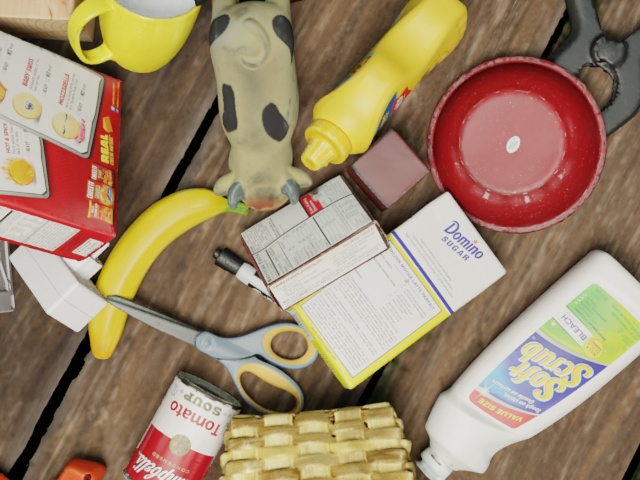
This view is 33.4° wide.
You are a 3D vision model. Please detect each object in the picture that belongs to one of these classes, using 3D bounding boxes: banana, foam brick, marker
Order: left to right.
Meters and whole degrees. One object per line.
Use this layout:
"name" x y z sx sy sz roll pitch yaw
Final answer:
"banana" -0.154 0.018 0.969 0.069 0.037 0.198 44 89 3
"marker" -0.046 0.045 0.977 0.121 0.020 0.020 34 89 1
"foam brick" 0.060 -0.061 0.950 0.053 0.078 0.051 -42 90 1

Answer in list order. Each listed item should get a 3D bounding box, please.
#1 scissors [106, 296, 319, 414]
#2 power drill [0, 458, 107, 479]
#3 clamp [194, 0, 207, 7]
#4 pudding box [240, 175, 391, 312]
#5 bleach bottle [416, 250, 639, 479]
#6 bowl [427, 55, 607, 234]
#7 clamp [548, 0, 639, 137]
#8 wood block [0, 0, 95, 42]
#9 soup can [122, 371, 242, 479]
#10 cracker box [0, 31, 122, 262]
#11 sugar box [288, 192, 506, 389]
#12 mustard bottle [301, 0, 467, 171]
"scissors" -0.085 0.082 0.965 0.201 0.016 0.096 41 83 -7
"power drill" -0.290 0.189 0.957 0.187 0.057 0.184 30 93 4
"clamp" -0.138 -0.288 0.891 0.120 0.039 0.171 10 83 -13
"pudding box" -0.006 0.001 0.942 0.113 0.090 0.039 -32 129 1
"bleach bottle" 0.190 0.128 0.953 0.251 0.068 0.102 -45 88 1
"bowl" 0.171 -0.085 0.943 0.162 0.055 0.162 1 93 14
"clamp" 0.253 -0.179 0.972 0.164 0.036 0.210 26 92 4
"wood block" -0.247 -0.290 0.953 0.091 0.090 0.206 3 89 0
"soup can" -0.121 0.177 0.950 0.068 0.068 0.102 29 88 1
"cracker box" -0.272 -0.088 0.875 0.213 0.072 0.164 19 54 -35
"sugar box" 0.068 0.045 0.954 0.176 0.048 0.093 -35 89 -11
"mustard bottle" 0.048 -0.130 0.914 0.058 0.096 0.191 41 67 -2
